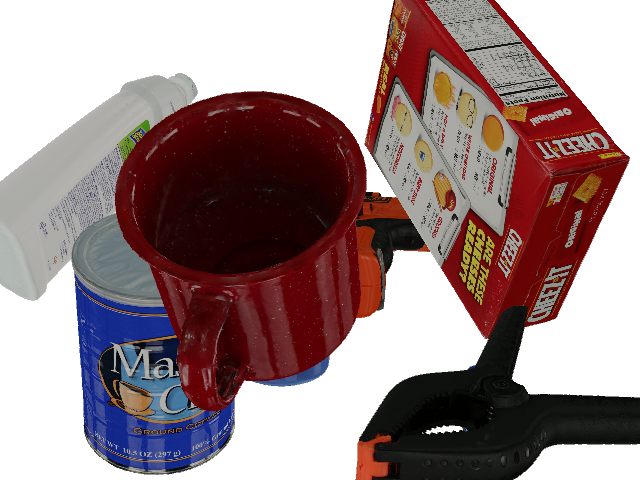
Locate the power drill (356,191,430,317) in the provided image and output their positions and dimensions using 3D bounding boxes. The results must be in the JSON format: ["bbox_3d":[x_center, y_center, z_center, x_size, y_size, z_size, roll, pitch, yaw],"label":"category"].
[{"bbox_3d":[0.005,0.003,0.914,0.185,0.057,0.187,1,20,17],"label":"power drill"}]

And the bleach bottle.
[{"bbox_3d":[-0.198,-0.065,0.957,0.068,0.102,0.250,27,54,21],"label":"bleach bottle"}]

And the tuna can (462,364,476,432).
[{"bbox_3d":[0.184,0.180,1.177,0.034,0.086,0.086,-3,-2,32],"label":"tuna can"}]

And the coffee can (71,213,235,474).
[{"bbox_3d":[-0.104,0.064,0.687,0.103,0.140,0.103,3,32,-2],"label":"coffee can"}]

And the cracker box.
[{"bbox_3d":[0.115,-0.065,0.768,0.072,0.214,0.164,-13,-39,-21],"label":"cracker box"}]

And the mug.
[{"bbox_3d":[-0.029,0.012,0.414,0.093,0.117,0.081,6,-36,11],"label":"mug"}]

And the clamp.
[{"bbox_3d":[0.102,0.095,0.630,0.209,0.036,0.165,-11,25,-27],"label":"clamp"}]

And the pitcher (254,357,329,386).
[{"bbox_3d":[-0.033,0.033,1.163,0.145,0.243,0.149,-3,18,-13],"label":"pitcher"}]
